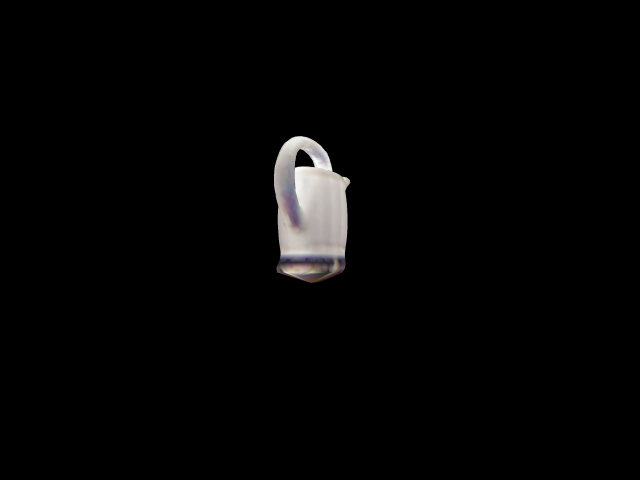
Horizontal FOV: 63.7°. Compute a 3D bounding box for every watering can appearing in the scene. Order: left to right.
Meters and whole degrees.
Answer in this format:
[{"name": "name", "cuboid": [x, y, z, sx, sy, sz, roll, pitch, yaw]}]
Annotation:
[{"name": "watering can", "cuboid": [0.003, -0.043, 0.850, 0.104, 0.225, 0.346, -2, -6, 18]}]
